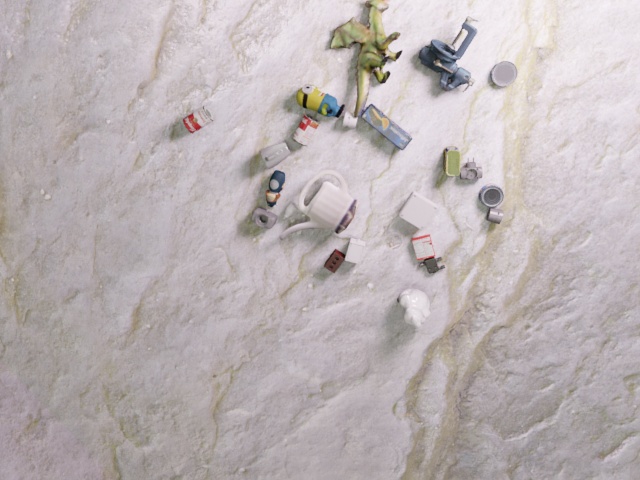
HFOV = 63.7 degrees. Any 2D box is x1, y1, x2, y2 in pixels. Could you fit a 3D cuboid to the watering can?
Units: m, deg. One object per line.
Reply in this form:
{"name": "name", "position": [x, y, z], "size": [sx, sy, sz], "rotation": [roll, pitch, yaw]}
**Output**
{"name": "watering can", "position": [0.006, -0.100, 1.982], "size": [0.224, 0.105, 0.343], "rotation": [32, 106, -1]}

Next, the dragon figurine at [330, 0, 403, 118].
{"name": "dragon figurine", "position": [0.145, -0.669, 1.831], "size": [0.244, 0.123, 0.406], "rotation": [36, 106, 16]}

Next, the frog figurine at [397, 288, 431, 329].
{"name": "frog figurine", "position": [0.367, 0.260, 1.996], "size": [0.137, 0.161, 0.121], "rotation": [42, 106, -5]}
